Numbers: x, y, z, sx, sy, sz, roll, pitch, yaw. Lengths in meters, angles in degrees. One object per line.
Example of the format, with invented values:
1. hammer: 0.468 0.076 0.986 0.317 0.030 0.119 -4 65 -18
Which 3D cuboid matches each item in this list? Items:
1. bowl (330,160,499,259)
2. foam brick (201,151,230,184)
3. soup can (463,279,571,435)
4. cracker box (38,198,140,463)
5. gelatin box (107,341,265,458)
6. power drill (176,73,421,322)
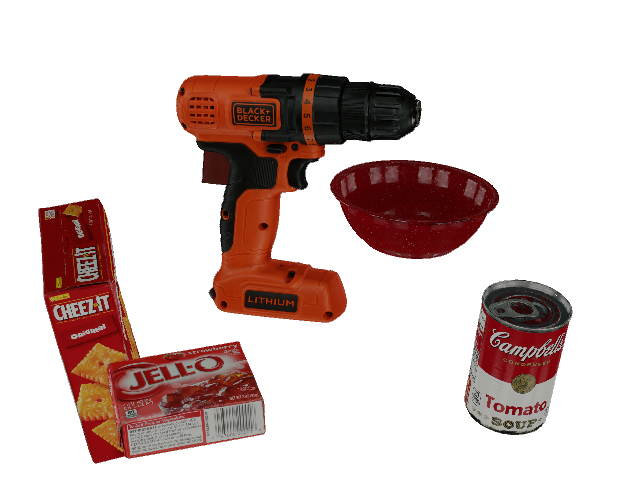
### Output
1. bowl: 0.089 -0.025 1.030 0.162 0.055 0.162 2 24 -1
2. foam brick: -0.085 -0.092 1.141 0.078 0.051 0.053 5 31 -3
3. soup can: 0.151 0.091 0.829 0.068 0.102 0.068 4 30 -2
4. cracker box: -0.226 0.089 1.082 0.072 0.214 0.164 -12 34 -10
5. gelatin box: -0.085 0.098 0.668 0.089 0.030 0.073 -8 25 -13
6. power drill: -0.017 -0.034 0.813 0.184 0.188 0.057 5 18 15
